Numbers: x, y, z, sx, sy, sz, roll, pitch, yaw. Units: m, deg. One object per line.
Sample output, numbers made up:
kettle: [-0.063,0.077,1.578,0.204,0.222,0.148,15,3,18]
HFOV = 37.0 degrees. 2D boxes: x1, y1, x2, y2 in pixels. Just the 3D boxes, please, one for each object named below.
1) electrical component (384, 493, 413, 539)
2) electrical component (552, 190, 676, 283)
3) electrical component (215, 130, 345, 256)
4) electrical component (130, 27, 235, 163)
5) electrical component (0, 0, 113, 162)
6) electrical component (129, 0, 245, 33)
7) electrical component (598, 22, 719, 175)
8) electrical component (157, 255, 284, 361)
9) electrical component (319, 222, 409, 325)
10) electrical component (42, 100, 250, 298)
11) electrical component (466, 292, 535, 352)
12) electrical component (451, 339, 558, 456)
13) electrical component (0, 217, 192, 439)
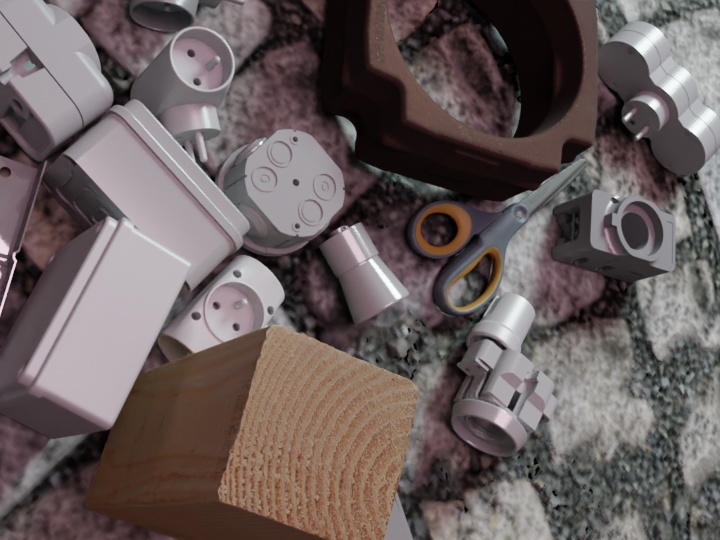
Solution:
electrical component: [-0.002,0.179,0.698,0.062,0.061,0.096,-17,87,-32]
electrical component: [0.210,-0.027,0.874,0.089,0.056,0.050,15,71,-27]
electrical component: [-0.054,-0.053,0.729,0.080,0.051,0.080,8,75,-29]
electrical component: [-0.112,-0.105,0.693,0.043,0.077,0.079,-9,83,-32]
electrical component: [-0.200,-0.124,0.659,0.059,0.054,0.095,-44,101,-30]
electrical component: [-0.114,-0.202,0.734,0.079,0.044,0.077,11,73,-27]
electrical component: [0.251,-0.139,0.927,0.074,0.052,0.138,-43,101,-31]
electrical component: [-0.077,0.044,0.697,0.079,0.044,0.077,49,60,-12]
electrical component: [0.000,0.000,0.755,0.044,0.044,0.065,-29,89,-32]
electrical component: [-0.132,-0.041,0.665,0.113,0.078,0.057,49,63,-12]
electrical component: [0.107,0.045,0.807,0.040,0.040,0.046,45,55,-14]
electrical component: [0.101,0.097,0.780,0.078,0.058,0.057,41,59,-16]
electrical component: [-0.159,0.036,0.614,0.056,0.109,0.108,33,64,-22]
